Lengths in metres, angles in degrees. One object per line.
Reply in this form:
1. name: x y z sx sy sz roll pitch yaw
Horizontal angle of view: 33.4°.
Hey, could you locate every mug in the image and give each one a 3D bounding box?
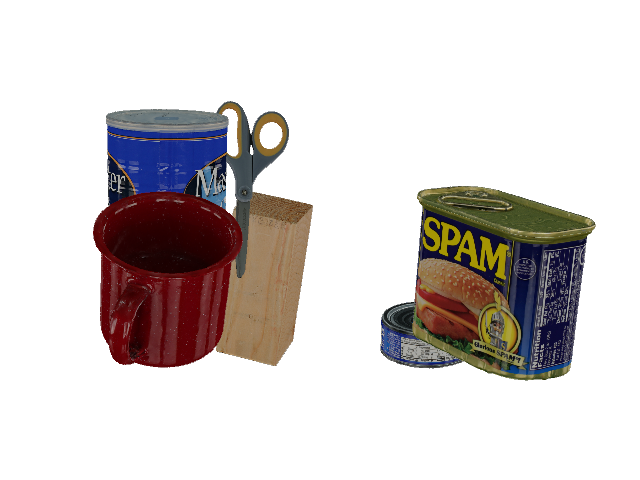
1. mug: -0.103 0.034 0.678 0.093 0.081 0.117 15 35 7

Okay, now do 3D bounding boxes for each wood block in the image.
1. wood block: -0.077 0.051 1.445 0.090 0.206 0.090 13 21 10

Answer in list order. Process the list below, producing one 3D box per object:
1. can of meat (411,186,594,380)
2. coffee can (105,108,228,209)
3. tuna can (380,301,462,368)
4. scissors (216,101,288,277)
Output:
1. can of meat: 0.096 0.022 0.589 0.057 0.084 0.102 -7 19 -33
2. coffee can: -0.131 -0.037 0.913 0.103 0.140 0.103 2 13 -1
3. tuna can: 0.098 0.086 0.995 0.086 0.034 0.086 -1 17 0
4. scissors: -0.070 -0.064 1.217 0.096 0.202 0.016 -12 -7 -13
